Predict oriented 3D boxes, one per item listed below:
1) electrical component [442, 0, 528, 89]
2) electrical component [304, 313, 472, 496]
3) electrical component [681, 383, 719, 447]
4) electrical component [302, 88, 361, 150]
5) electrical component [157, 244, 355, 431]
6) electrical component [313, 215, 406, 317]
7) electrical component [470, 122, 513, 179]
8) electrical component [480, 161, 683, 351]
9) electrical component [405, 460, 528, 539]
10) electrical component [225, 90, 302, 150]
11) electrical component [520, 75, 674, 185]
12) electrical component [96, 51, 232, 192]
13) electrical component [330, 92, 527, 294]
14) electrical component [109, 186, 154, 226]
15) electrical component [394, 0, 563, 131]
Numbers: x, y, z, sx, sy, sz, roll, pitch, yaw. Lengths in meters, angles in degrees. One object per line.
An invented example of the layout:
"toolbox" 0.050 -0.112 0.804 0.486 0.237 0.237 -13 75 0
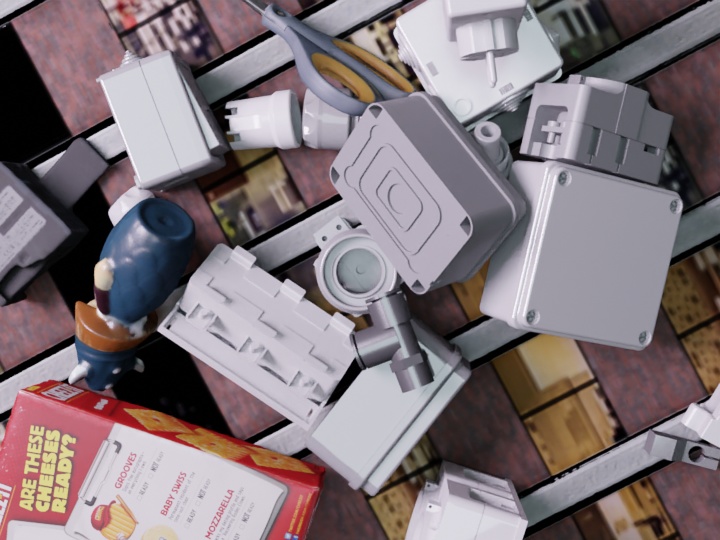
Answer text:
"electrical component" 0.077 -0.151 0.663 0.047 0.083 0.075 -7 91 5
"electrical component" 0.021 0.090 0.732 0.057 0.078 0.113 38 94 3
"electrical component" 0.264 0.096 0.739 0.066 0.048 0.055 28 101 1
"electrical component" -0.008 -0.103 0.740 0.062 0.043 0.043 4 93 1
"electrical component" -0.063 0.040 0.733 0.121 0.063 0.078 34 53 0
"electrical component" 0.000 0.000 0.738 0.058 0.057 0.078 -38 91 3
"electrical component" 0.082 -0.074 0.725 0.048 0.062 0.048 1 57 -2
"electrical component" 0.147 -0.010 0.714 0.109 0.056 0.108 11 94 -24
"electrical component" 0.050 0.232 0.723 0.060 0.105 0.186 17 93 1
"electrical component" -0.066 -0.102 0.745 0.046 0.040 0.040 -5 93 9
"electrical component" 0.158 -0.094 0.711 0.089 0.050 0.055 10 94 -35
"electrical component" -0.133 -0.108 0.735 0.061 0.061 0.096 -21 92 3
"electrical component" 0.043 -0.051 0.698 0.113 0.057 0.078 54 135 19
"electrical component" -0.145 -0.028 0.754 0.035 0.035 0.061 -45 93 4
"electrical component" 0.080 -0.151 0.731 0.100 0.048 0.099 -30 89 5
